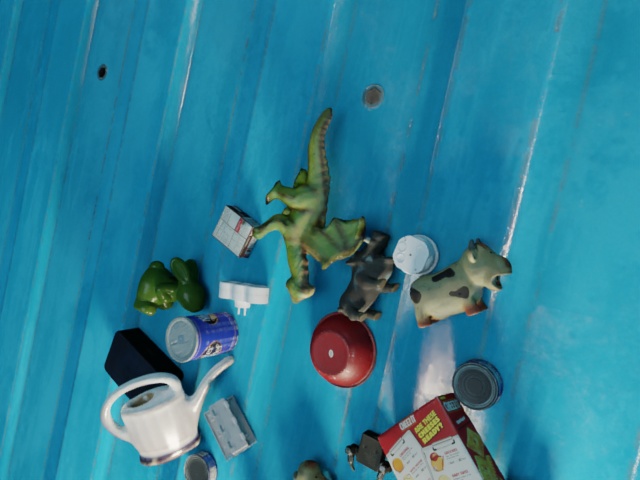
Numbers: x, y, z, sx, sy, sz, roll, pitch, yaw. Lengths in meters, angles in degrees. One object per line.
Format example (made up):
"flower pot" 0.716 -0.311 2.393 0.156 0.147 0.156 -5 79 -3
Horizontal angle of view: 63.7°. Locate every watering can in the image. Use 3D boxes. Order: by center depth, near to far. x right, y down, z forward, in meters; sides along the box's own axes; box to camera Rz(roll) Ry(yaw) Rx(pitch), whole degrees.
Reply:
"watering can" -0.352 0.418 1.257 0.105 0.348 0.222 -116 10 -76

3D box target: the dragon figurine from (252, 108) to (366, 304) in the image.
"dragon figurine" 0.003 -0.054 1.081 0.245 0.122 0.406 34 106 31
